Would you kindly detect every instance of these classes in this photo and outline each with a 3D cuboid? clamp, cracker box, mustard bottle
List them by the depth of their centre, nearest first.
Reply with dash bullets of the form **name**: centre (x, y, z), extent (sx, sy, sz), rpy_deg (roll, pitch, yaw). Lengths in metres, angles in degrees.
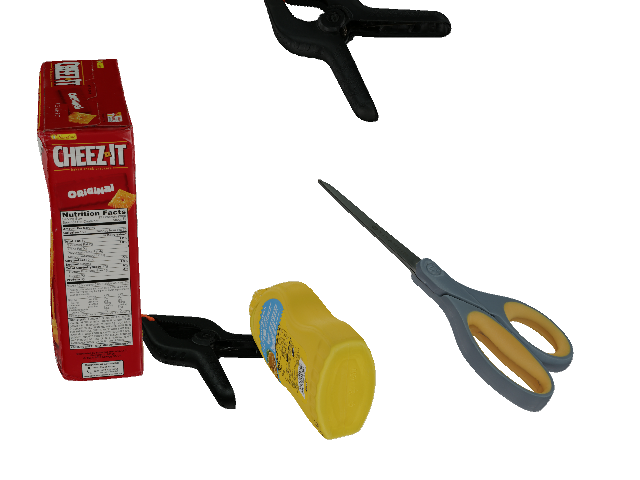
- **cracker box**: centre (-0.187, -0.019, 0.859), extent (0.072, 0.214, 0.164), rpy_deg (-4, 27, -13)
- **clamp**: centre (0.025, -0.188, 0.930), extent (0.120, 0.171, 0.039), rpy_deg (-40, -21, -18)
- **mustard bottle**: centre (-0.018, 0.091, 0.964), extent (0.058, 0.096, 0.192), rpy_deg (-10, 26, -24)
- **clamp**: centre (-0.135, 0.131, 1.245), extent (0.210, 0.036, 0.164), rpy_deg (13, 24, 23)

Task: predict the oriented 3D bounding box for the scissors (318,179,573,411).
- **scissors**: centre (0.086, 0.026, 0.681), extent (0.096, 0.016, 0.202), rpy_deg (-6, 48, -43)
